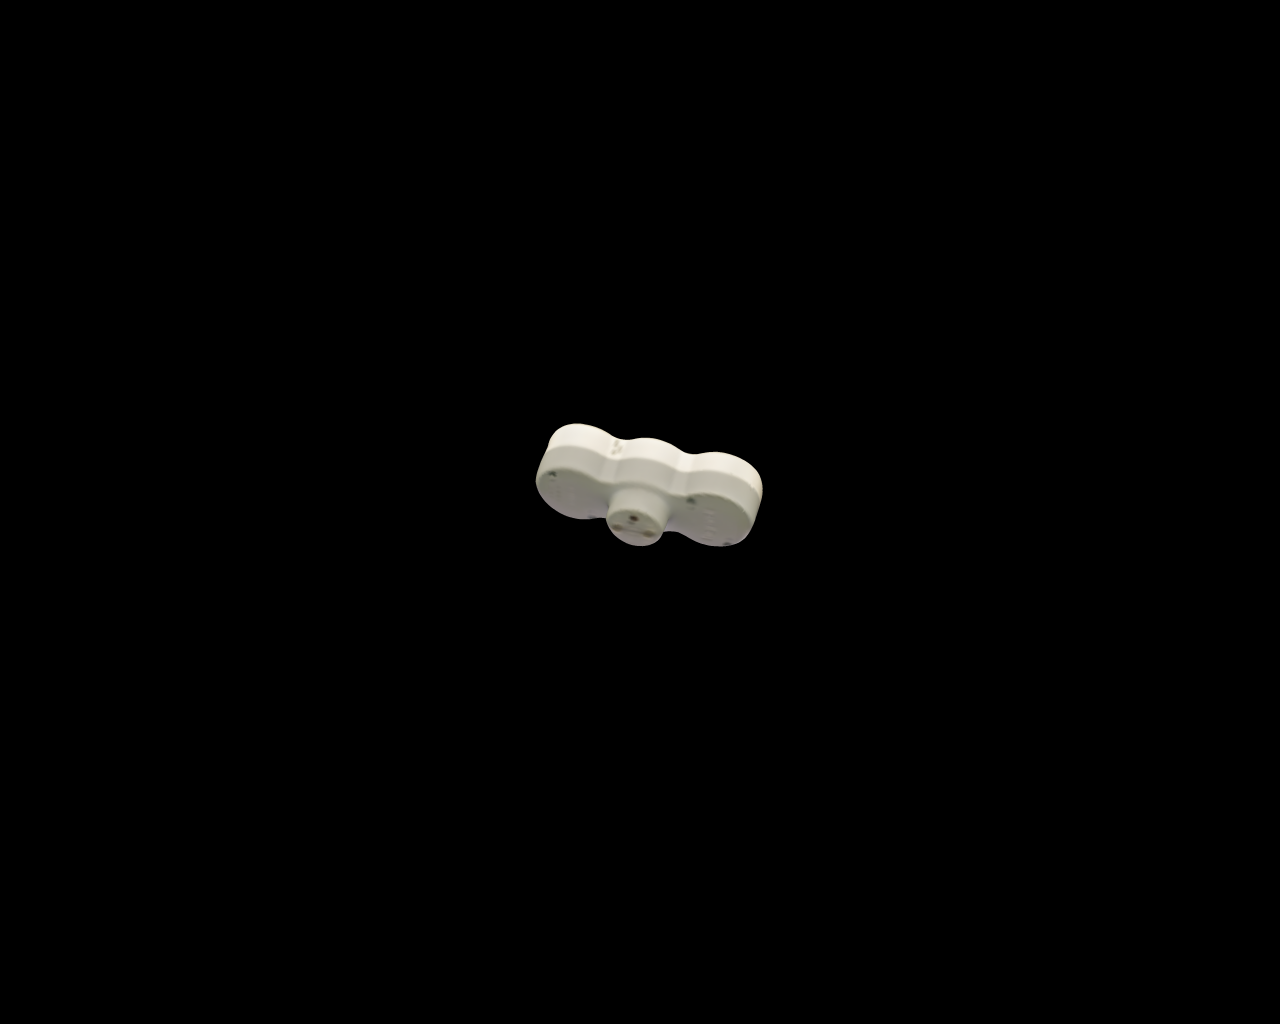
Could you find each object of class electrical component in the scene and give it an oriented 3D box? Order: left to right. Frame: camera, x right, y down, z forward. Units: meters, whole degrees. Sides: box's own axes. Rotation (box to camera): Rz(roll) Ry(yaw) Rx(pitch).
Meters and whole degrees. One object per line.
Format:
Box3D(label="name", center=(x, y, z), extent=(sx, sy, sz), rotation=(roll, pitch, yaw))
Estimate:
Box3D(label="electrical component", center=(0.001, -0.003, 0.650), extent=(0.138, 0.074, 0.052), rotation=(12, -39, 10))
